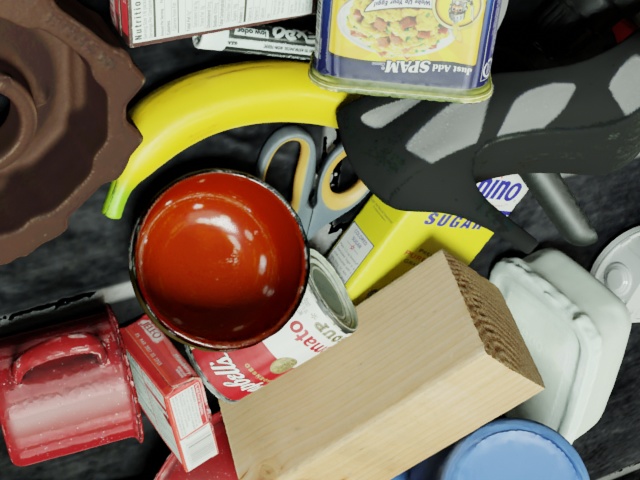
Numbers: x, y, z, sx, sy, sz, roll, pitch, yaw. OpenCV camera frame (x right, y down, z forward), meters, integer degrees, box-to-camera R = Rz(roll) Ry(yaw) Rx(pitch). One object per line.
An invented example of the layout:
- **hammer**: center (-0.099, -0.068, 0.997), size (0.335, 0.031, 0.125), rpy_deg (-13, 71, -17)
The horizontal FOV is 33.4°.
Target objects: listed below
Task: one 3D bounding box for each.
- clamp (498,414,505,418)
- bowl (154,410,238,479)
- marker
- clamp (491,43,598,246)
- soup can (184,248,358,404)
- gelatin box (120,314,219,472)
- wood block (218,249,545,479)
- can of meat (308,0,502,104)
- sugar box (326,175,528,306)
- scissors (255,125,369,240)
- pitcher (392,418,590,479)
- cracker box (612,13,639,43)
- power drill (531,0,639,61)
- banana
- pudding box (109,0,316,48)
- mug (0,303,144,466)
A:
- **clamp**: center (0.183, 0.176, 1.017), size (0.164, 0.036, 0.210), rpy_deg (16, 115, -34)
- **bowl**: center (-0.067, 0.211, 0.825), size (0.161, 0.055, 0.162), rpy_deg (-34, 136, -40)
- **marker**: center (-0.016, -0.116, 0.626), size (0.120, 0.020, 0.020), rpy_deg (1, 127, -28)
- **clamp**: center (0.131, -0.068, 0.697), size (0.171, 0.039, 0.120), rpy_deg (13, 85, -12)
- **soup can**: center (-0.033, 0.058, 0.728), size (0.102, 0.068, 0.068), rpy_deg (-32, 140, 16)
- **gelatin box**: center (-0.104, 0.105, 0.735), size (0.030, 0.073, 0.089), rpy_deg (-28, 138, -21)
- **wood block**: center (0.040, 0.109, 0.758), size (0.206, 0.091, 0.090), rpy_deg (-36, 141, 20)
- **can of meat**: center (0.047, -0.125, 0.569), size (0.102, 0.057, 0.084), rpy_deg (5, 126, 2)
- **sugar box**: center (0.074, -0.006, 0.772), size (0.093, 0.048, 0.176), rpy_deg (19, 117, -42)
- **scissors**: center (-0.005, 0.001, 0.747), size (0.096, 0.016, 0.202), rpy_deg (-15, 134, -14)
- **pitcher**: center (0.148, 0.208, 0.855), size (0.149, 0.145, 0.243), rpy_deg (-28, 168, -7)
- **cracker box**: center (0.320, -0.131, 0.692), size (0.164, 0.214, 0.072), rpy_deg (-38, 138, 3)
- **power drill**: center (0.186, -0.184, 0.626), size (0.185, 0.057, 0.187), rpy_deg (-44, 168, 18)
- **banana**: center (-0.044, -0.075, 0.637), size (0.197, 0.037, 0.070), rpy_deg (-19, 132, -22)
- **pudding box**: center (-0.055, -0.155, 0.557), size (0.113, 0.039, 0.090), rpy_deg (-13, 135, -21)
- **mug**: center (-0.161, 0.089, 0.667), size (0.081, 0.093, 0.117), rpy_deg (-14, 158, -16)
